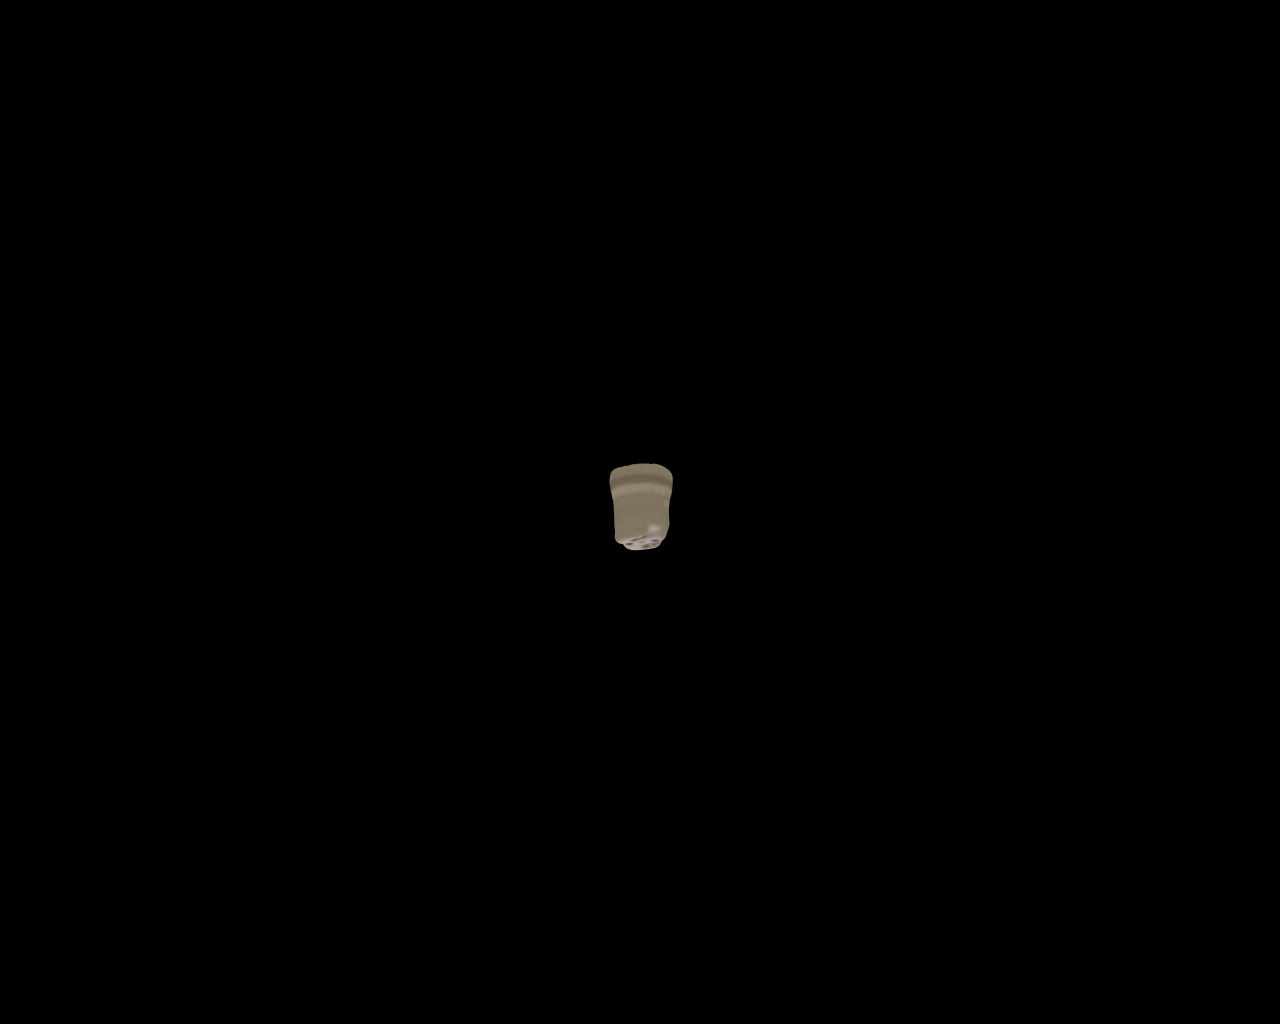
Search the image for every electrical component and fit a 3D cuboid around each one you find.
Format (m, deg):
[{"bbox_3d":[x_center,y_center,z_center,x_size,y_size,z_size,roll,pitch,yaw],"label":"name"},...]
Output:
[{"bbox_3d":[0.001,-0.003,0.650,0.040,0.046,0.040,0,-16,0],"label":"electrical component"}]
